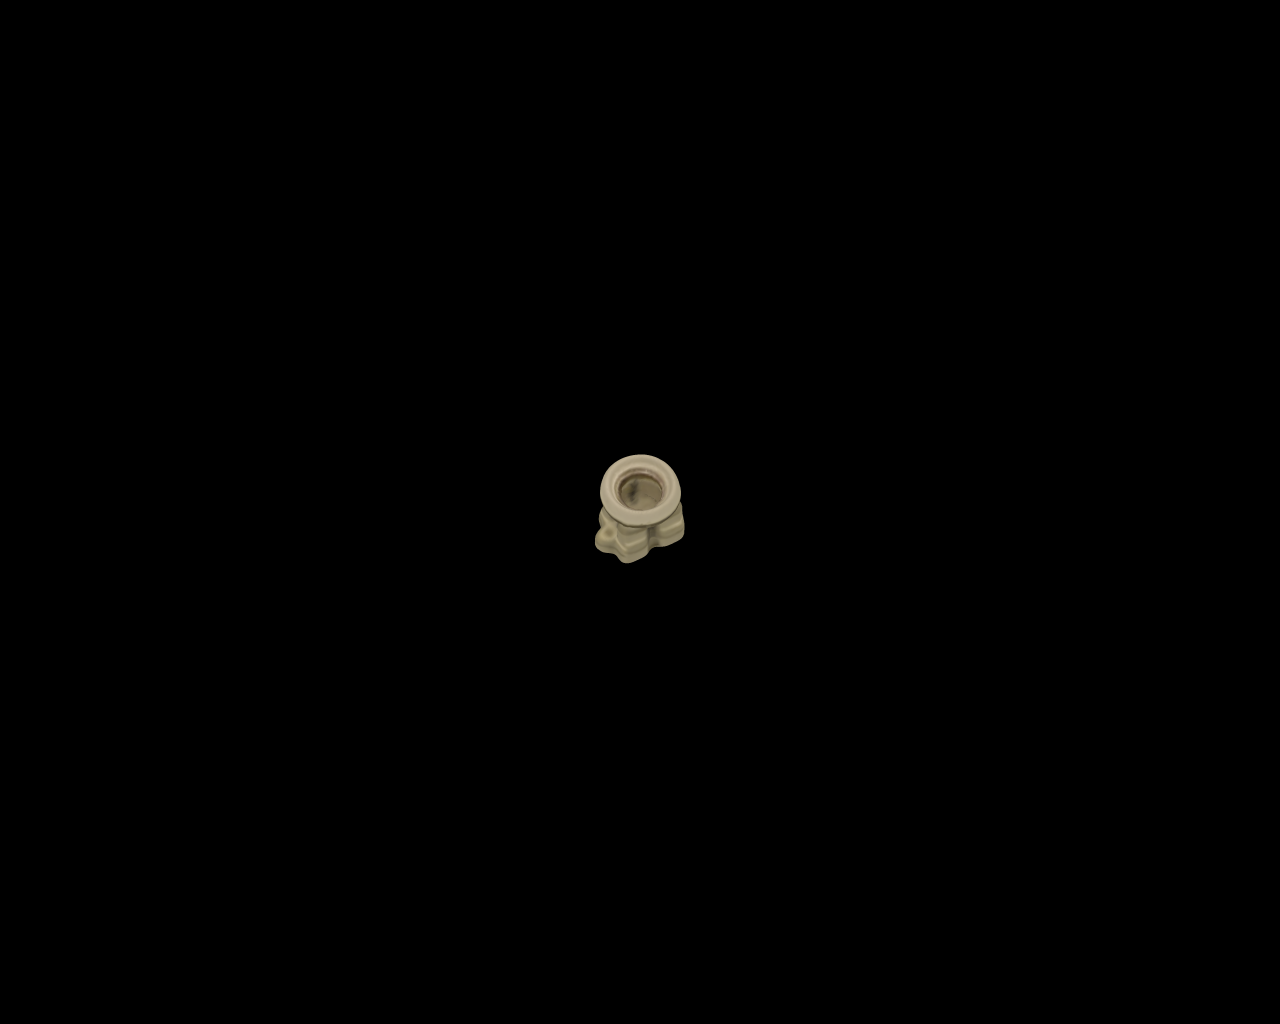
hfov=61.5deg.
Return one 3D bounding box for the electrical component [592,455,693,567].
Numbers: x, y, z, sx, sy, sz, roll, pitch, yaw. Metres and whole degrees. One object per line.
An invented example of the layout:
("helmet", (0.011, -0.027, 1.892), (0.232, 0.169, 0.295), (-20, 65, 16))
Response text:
("electrical component", (0.001, -0.003, 0.650), (0.066, 0.048, 0.055), (-25, -27, -14))
